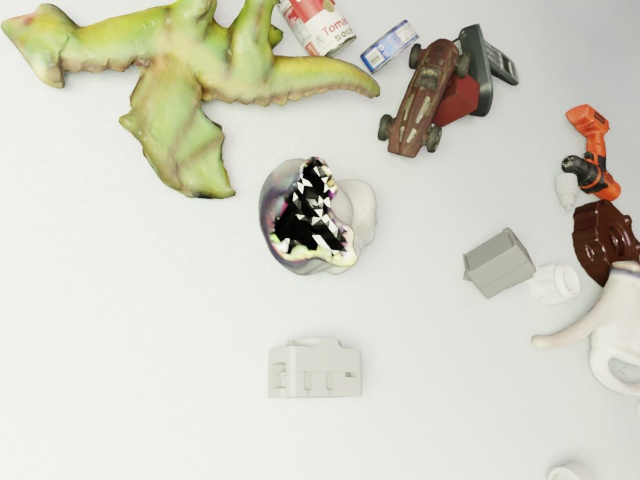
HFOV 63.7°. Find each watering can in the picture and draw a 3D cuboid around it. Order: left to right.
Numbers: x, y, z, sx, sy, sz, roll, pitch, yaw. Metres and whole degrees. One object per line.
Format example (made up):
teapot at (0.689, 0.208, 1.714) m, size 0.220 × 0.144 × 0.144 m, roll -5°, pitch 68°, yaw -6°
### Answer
watering can at (0.509, 0.138, 0.876) m, size 0.345 × 0.104 × 0.226 m, roll 23°, pitch 82°, yaw -25°

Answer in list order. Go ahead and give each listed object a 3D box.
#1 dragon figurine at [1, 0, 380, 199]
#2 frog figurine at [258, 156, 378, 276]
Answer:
dragon figurine at (-0.109, -0.159, 0.559) m, size 0.408 × 0.122 × 0.245 m, roll 21°, pitch 79°, yaw -28°
frog figurine at (0.002, -0.030, 0.590) m, size 0.137 × 0.122 × 0.160 m, roll 52°, pitch 14°, yaw 1°
